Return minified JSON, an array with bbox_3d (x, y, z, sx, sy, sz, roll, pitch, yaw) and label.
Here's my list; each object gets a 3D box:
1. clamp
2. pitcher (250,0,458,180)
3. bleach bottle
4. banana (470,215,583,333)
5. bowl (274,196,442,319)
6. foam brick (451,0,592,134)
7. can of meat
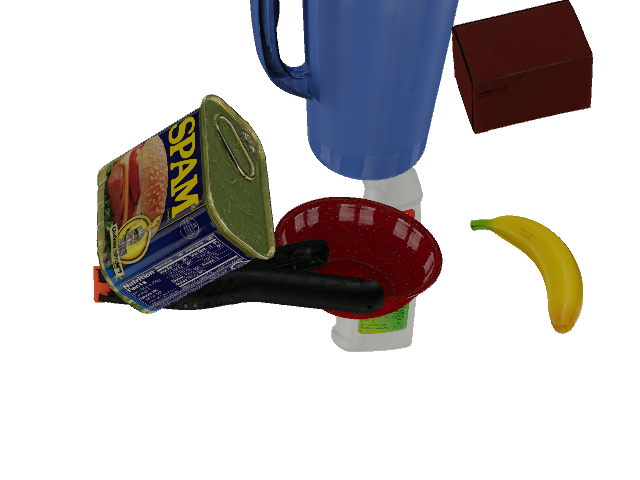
[{"bbox_3d":[-0.063,0.030,0.808,0.209,0.036,0.165,-4,12,-21],"label":"clamp"},{"bbox_3d":[0.035,-0.165,0.877,0.149,0.144,0.243,20,-40,14],"label":"pitcher"},{"bbox_3d":[0.071,0.007,1.301,0.102,0.251,0.068,-2,16,-18],"label":"bleach bottle"},{"bbox_3d":[0.230,0.025,1.114,0.069,0.037,0.198,-30,38,-2],"label":"banana"},{"bbox_3d":[0.033,0.025,1.024,0.162,0.055,0.162,6,37,-5],"label":"bowl"},{"bbox_3d":[0.128,-0.110,0.679,0.078,0.051,0.053,-12,-34,2],"label":"foam brick"},{"bbox_3d":[-0.078,-0.019,0.600,0.084,0.102,0.057,-28,-43,22],"label":"can of meat"}]
